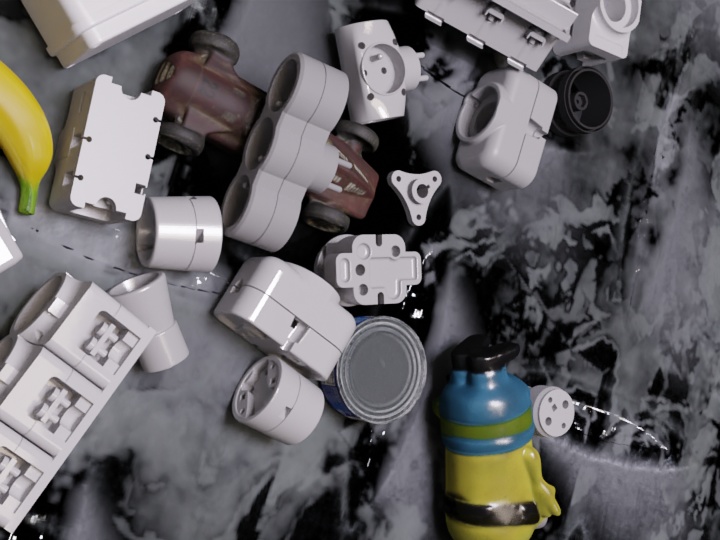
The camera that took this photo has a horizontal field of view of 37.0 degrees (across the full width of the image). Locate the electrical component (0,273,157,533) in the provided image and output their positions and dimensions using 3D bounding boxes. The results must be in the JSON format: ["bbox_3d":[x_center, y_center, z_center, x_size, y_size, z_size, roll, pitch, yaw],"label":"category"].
[{"bbox_3d":[-0.212,0.080,0.687,0.062,0.089,0.150,43,68,-25],"label":"electrical component"}]

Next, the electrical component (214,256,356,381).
[{"bbox_3d":[-0.054,0.033,0.811,0.095,0.054,0.059,39,69,-26],"label":"electrical component"}]

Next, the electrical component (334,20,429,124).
[{"bbox_3d":[0.022,-0.161,0.870,0.079,0.044,0.077,-14,97,-32],"label":"electrical component"}]

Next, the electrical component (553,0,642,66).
[{"bbox_3d":[0.220,-0.240,0.992,0.050,0.056,0.089,13,82,-32],"label":"electrical component"}]

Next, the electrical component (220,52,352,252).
[{"bbox_3d":[-0.040,-0.077,0.768,0.074,0.052,0.138,19,97,-29],"label":"electrical component"}]

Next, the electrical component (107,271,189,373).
[{"bbox_3d":[-0.147,0.039,0.760,0.044,0.044,0.065,-29,109,-30],"label":"electrical component"}]

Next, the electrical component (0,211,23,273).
[{"bbox_3d":[-0.262,-0.035,0.674,0.061,0.062,0.096,-36,108,-28],"label":"electrical component"}]

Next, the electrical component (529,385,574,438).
[{"bbox_3d":[0.154,0.122,0.942,0.045,0.055,0.045,1,89,-33],"label":"electrical component"}]

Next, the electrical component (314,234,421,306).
[{"bbox_3d":[0.000,0.000,0.845,0.078,0.057,0.058,-2,90,-33],"label":"electrical component"}]

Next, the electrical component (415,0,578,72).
[{"bbox_3d":[0.110,-0.221,0.895,0.121,0.078,0.063,26,117,-13],"label":"electrical component"}]

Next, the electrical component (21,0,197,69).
[{"bbox_3d":[-0.163,-0.191,0.732,0.113,0.078,0.057,-36,105,-28],"label":"electrical component"}]

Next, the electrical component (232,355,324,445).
[{"bbox_3d":[-0.060,0.099,0.806,0.047,0.055,0.055,36,70,-31],"label":"electrical component"}]

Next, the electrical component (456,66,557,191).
[{"bbox_3d":[0.123,-0.124,0.928,0.059,0.054,0.095,25,76,-30],"label":"electrical component"}]

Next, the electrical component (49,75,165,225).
[{"bbox_3d":[-0.175,-0.080,0.735,0.050,0.056,0.089,15,81,-32],"label":"electrical component"}]

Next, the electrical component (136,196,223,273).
[{"bbox_3d":[-0.130,-0.026,0.764,0.047,0.055,0.055,1,88,-29],"label":"electrical component"}]
